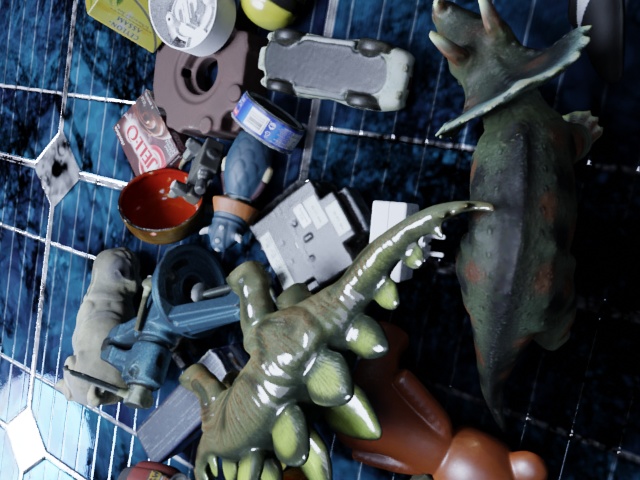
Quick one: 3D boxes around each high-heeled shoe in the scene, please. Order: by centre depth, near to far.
[{"bbox_3d":[0.190,-0.248,0.494,0.145,0.086,0.248,-9,80,31],"label":"high-heeled shoe"}]

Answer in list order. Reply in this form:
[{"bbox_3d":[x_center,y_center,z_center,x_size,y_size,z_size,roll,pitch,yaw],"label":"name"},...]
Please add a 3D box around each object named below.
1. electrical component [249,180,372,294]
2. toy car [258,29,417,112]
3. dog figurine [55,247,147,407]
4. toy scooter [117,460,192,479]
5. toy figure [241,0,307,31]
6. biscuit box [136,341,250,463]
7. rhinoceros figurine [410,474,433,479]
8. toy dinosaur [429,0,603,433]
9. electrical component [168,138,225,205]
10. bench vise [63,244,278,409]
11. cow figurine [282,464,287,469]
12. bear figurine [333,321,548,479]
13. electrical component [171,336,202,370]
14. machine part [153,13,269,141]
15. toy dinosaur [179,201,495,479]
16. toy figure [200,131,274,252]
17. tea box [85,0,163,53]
[{"bbox_3d":[-0.001,-0.002,0.626,0.134,0.058,0.115,-33,77,27],"label":"electrical component"},{"bbox_3d":[0.012,-0.195,0.616,0.202,0.056,0.073,19,107,30],"label":"toy car"},{"bbox_3d":[-0.292,0.112,0.740,0.172,0.121,0.190,21,105,60],"label":"dog figurine"},{"bbox_3d":[-0.179,0.359,0.710,0.135,0.075,0.183,-7,124,18],"label":"toy scooter"},{"bbox_3d":[-0.026,-0.327,0.621,0.180,0.082,0.089,-39,71,23],"label":"toy figure"},{"bbox_3d":[-0.169,0.223,0.729,0.202,0.059,0.063,-46,71,23],"label":"biscuit box"},{"bbox_3d":[0.074,0.333,0.585,0.190,0.073,0.112,-39,83,24],"label":"rhinoceros figurine"},{"bbox_3d":[0.162,-0.009,0.452,0.131,0.192,0.404,-1,90,33],"label":"toy dinosaur"},{"bbox_3d":[-0.162,-0.091,0.698,0.078,0.045,0.102,-41,32,52],"label":"electrical component"},{"bbox_3d":[-0.159,0.089,0.651,0.241,0.224,0.128,-16,127,32],"label":"bench vise"},{"bbox_3d":[-0.056,0.197,0.657,0.167,0.068,0.098,-61,39,16],"label":"cow figurine"},{"bbox_3d":[0.115,0.189,0.543,0.196,0.132,0.120,23,114,8],"label":"bear figurine"},{"bbox_3d":[-0.209,0.137,0.772,0.094,0.021,0.063,49,113,22],"label":"electrical component"},{"bbox_3d":[-0.146,-0.217,0.708,0.180,0.056,0.179,0,90,31],"label":"machine part"},{"bbox_3d":[-0.022,0.118,0.510,0.471,0.105,0.199,-59,42,26],"label":"toy dinosaur"},{"bbox_3d":[-0.099,-0.058,0.671,0.064,0.057,0.154,14,86,43],"label":"toy figure"},{"bbox_3d":[-0.257,-0.341,0.719,0.068,0.098,0.170,-41,49,24],"label":"tea box"}]
